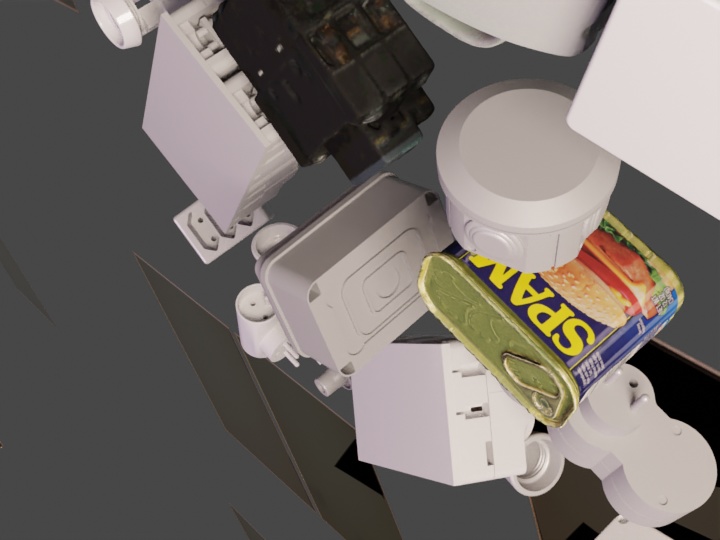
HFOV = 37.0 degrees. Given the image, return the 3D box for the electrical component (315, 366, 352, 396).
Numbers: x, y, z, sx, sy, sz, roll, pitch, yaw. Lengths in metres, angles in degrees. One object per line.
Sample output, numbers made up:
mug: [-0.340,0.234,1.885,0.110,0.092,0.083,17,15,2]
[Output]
electrical component: [-0.009,0.078,0.883,0.048,0.062,0.048,43,158,23]

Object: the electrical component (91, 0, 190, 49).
electrical component: [-0.159,-0.191,0.775,0.066,0.055,0.048,58,159,-13]

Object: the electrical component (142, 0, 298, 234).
electrical component: [-0.091,-0.109,0.756,0.105,0.060,0.186,52,159,2]

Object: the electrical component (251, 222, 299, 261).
electrical component: [-0.063,-0.005,0.887,0.045,0.045,0.055,39,156,31]

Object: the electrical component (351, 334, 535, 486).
electrical component: [0.053,0.091,0.741,0.150,0.062,0.089,172,93,-66]

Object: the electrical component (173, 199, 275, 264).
electrical component: [-0.110,-0.047,0.903,0.047,0.066,0.076,54,-172,-5]

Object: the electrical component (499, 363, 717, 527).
electrical component: [0.136,0.073,0.584,0.138,0.052,0.073,47,159,15]

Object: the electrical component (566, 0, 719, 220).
electrical component: [0.128,-0.066,0.359,0.100,0.048,0.099,34,156,12]

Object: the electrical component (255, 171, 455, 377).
electrical component: [0.000,0.000,0.667,0.057,0.113,0.078,25,146,46]

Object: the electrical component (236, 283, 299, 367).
electrical component: [-0.085,0.062,1.043,0.079,0.044,0.077,45,158,20]

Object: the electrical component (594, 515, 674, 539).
electrical component: [0.187,0.213,0.666,0.113,0.078,0.057,26,150,50]

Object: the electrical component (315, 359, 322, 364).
electrical component: [-0.017,0.033,0.825,0.042,0.064,0.081,50,159,9]

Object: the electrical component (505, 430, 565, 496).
electrical component: [0.106,0.126,0.749,0.044,0.044,0.065,61,163,-22]

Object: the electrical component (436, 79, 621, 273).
electrical component: [0.075,-0.042,0.488,0.080,0.080,0.051,43,162,25]
